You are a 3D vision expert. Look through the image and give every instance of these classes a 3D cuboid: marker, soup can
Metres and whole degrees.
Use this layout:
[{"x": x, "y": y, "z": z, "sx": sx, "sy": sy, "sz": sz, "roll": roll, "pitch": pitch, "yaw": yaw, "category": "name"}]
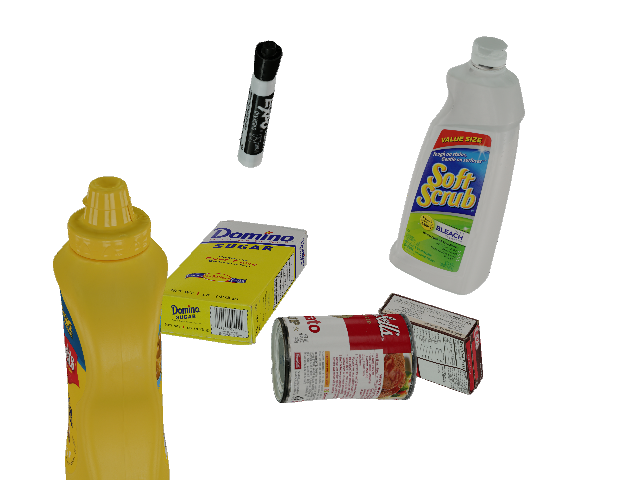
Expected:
[{"x": -0.044, "y": -0.098, "z": 0.770, "sx": 0.020, "sy": 0.020, "sz": 0.121, "roll": 0, "pitch": -35, "yaw": -12, "category": "marker"}, {"x": 0.016, "y": 0.092, "z": 0.829, "sx": 0.102, "sy": 0.068, "sz": 0.068, "roll": 0, "pitch": 0, "yaw": -12, "category": "soup can"}]

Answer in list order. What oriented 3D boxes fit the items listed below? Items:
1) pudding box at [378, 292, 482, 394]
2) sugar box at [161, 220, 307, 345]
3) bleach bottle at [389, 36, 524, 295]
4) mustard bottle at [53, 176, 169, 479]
[{"x": 0.124, "y": 0.116, "z": 1.197, "sx": 0.114, "sy": 0.090, "sz": 0.039, "roll": 15, "pitch": 45, "yaw": 29, "category": "pudding box"}, {"x": -0.079, "y": 0.034, "z": 0.990, "sx": 0.093, "sy": 0.048, "sz": 0.176, "roll": 7, "pitch": 27, "yaw": 13, "category": "sugar box"}, {"x": 0.131, "y": -0.073, "z": 1.004, "sx": 0.103, "sy": 0.251, "sz": 0.068, "roll": 26, "pitch": 40, "yaw": 26, "category": "bleach bottle"}, {"x": -0.110, "y": 0.056, "z": 0.568, "sx": 0.058, "sy": 0.192, "sz": 0.096, "roll": -3, "pitch": 29, "yaw": -14, "category": "mustard bottle"}]
